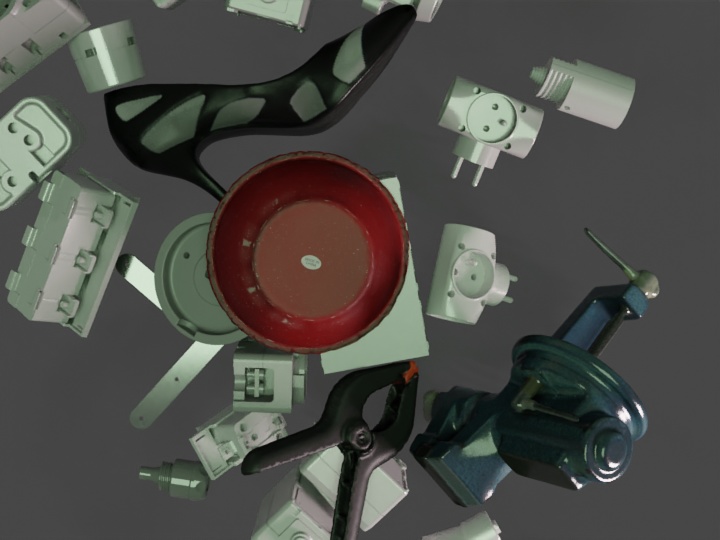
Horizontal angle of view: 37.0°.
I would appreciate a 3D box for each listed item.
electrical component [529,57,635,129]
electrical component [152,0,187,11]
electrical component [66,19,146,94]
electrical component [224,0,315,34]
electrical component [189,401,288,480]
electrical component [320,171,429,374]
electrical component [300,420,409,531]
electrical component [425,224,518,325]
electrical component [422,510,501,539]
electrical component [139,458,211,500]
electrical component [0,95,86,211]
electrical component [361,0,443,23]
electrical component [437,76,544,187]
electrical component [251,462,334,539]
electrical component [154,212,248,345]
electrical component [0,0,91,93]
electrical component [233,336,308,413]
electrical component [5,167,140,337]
[{"bbox_3d":[0.178,-0.148,0.878,0.081,0.043,0.043,18,101,-3],"label":"electrical component"},{"bbox_3d":[-0.155,-0.261,0.847,0.062,0.061,0.096,-33,99,6],"label":"electrical component"},{"bbox_3d":[-0.204,-0.172,0.869,0.055,0.055,0.047,-15,105,3],"label":"electrical component"},{"bbox_3d":[-0.066,-0.223,0.836,0.062,0.096,0.061,14,100,-3],"label":"electrical component"},{"bbox_3d":[-0.099,0.139,0.918,0.081,0.064,0.042,-35,104,-36],"label":"electrical component"},{"bbox_3d":[0.000,0.000,0.898,0.089,0.061,0.150,-10,101,2],"label":"electrical component"},{"bbox_3d":[-0.012,0.170,0.932,0.096,0.061,0.061,44,98,-8],"label":"electrical component"},{"bbox_3d":[0.099,0.008,0.905,0.079,0.044,0.077,15,84,-26],"label":"electrical component"},{"bbox_3d":[0.094,0.243,0.958,0.065,0.044,0.044,-28,100,1],"label":"electrical component"},{"bbox_3d":[-0.164,0.183,0.949,0.061,0.035,0.035,8,101,1],"label":"electrical component"},{"bbox_3d":[-0.275,-0.097,0.881,0.095,0.059,0.053,-41,99,8],"label":"electrical component"},{"bbox_3d":[0.040,-0.229,0.862,0.055,0.048,0.066,26,100,3],"label":"electrical component"},{"bbox_3d":[0.100,-0.109,0.885,0.077,0.044,0.079,21,101,-4],"label":"electrical component"},{"bbox_3d":[-0.054,0.222,0.925,0.062,0.096,0.061,43,101,-7],"label":"electrical component"},{"bbox_3d":[-0.109,0.005,0.896,0.108,0.060,0.108,1,94,18],"label":"electrical component"},{"bbox_3d":[-0.320,-0.187,0.838,0.186,0.060,0.105,-35,67,6],"label":"electrical component"},{"bbox_3d":[-0.073,0.083,0.900,0.056,0.089,0.050,2,101,0],"label":"electrical component"},{"bbox_3d":[-0.239,-0.017,0.888,0.079,0.063,0.121,31,103,36],"label":"electrical component"}]
